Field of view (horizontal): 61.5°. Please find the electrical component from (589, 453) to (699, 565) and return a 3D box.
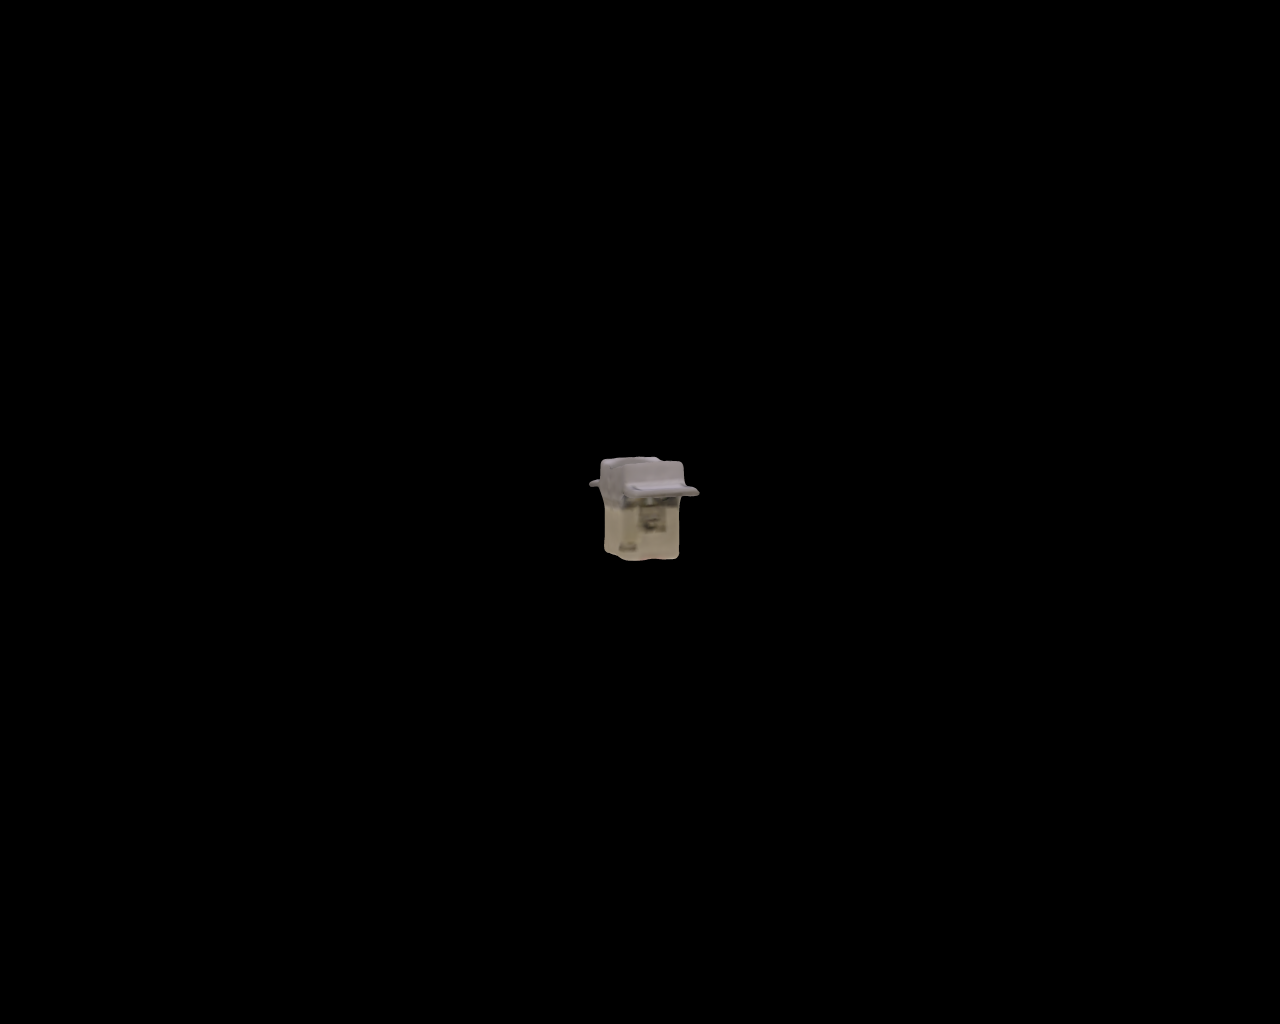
[{"bbox_3d":[0.001,-0.003,0.650,0.042,0.063,0.081,-3,8,-19],"label":"electrical component"}]
